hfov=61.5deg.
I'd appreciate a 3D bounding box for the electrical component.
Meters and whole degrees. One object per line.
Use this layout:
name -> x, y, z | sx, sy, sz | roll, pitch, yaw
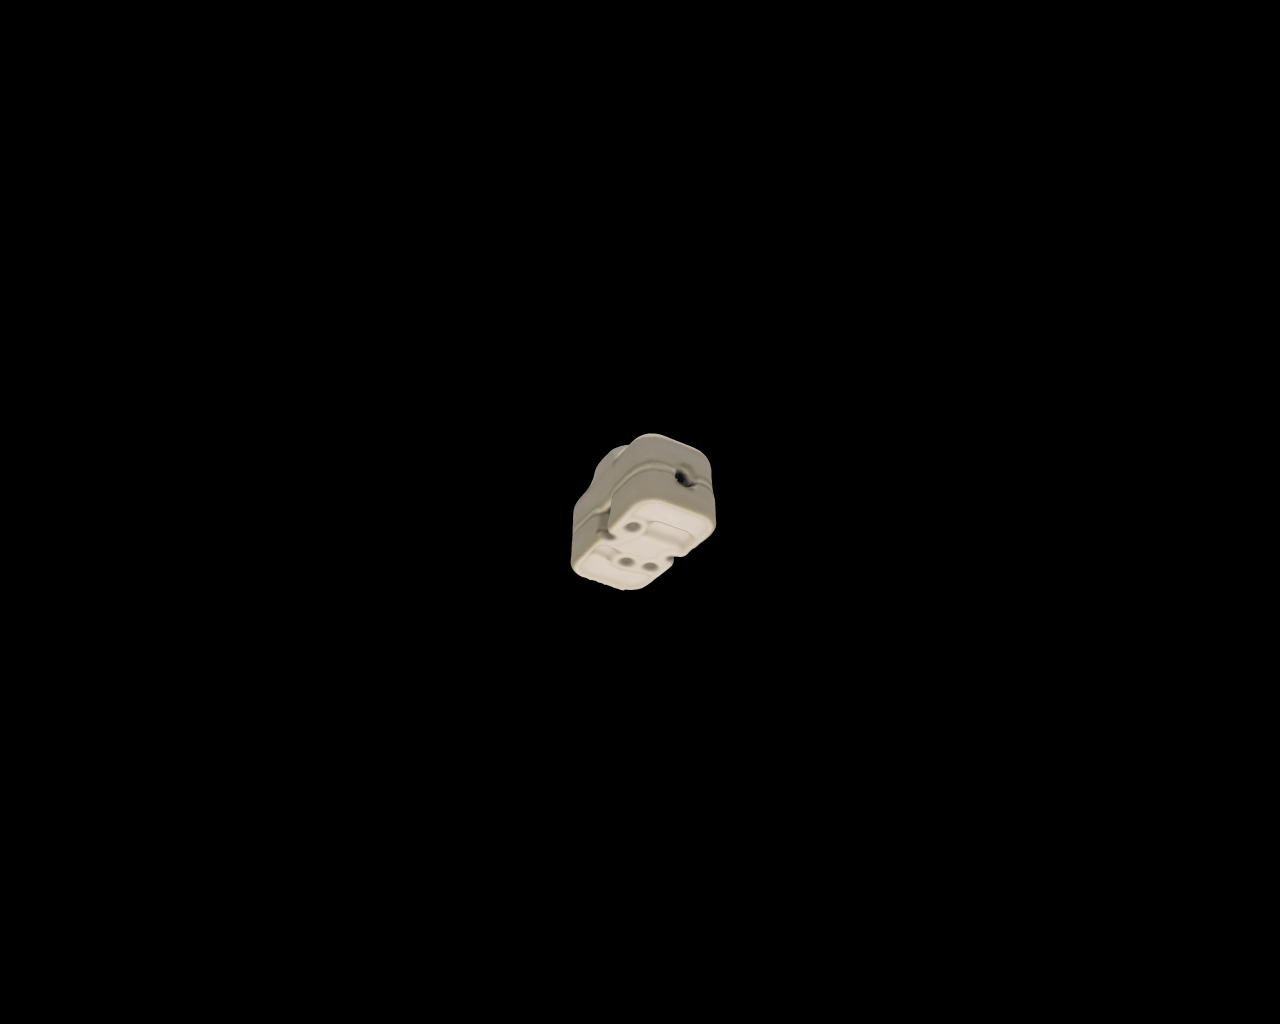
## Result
electrical component -> 0.001, -0.003, 0.650 | 0.054, 0.059, 0.095 | 20, -40, -25
